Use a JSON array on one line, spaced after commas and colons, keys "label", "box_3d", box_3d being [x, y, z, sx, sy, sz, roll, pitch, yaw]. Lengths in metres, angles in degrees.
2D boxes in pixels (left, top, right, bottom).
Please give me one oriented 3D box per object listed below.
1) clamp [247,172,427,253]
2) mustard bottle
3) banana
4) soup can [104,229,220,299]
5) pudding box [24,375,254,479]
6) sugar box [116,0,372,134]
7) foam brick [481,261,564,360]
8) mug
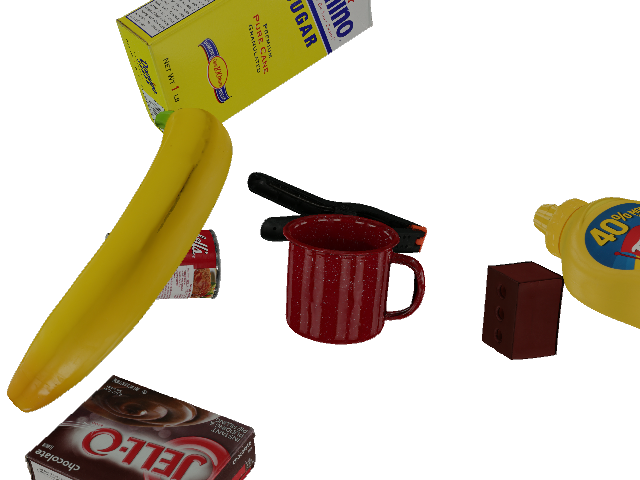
[{"label": "clamp", "box_3d": [0.019, -0.018, 1.188, 0.210, 0.036, 0.164, 15, 21, -7]}, {"label": "mustard bottle", "box_3d": [0.208, 0.018, 0.657, 0.096, 0.058, 0.192, -27, 36, -28]}, {"label": "banana", "box_3d": [-0.084, -0.004, 0.514, 0.037, 0.197, 0.070, 39, -43, -20]}, {"label": "soup can", "box_3d": [-0.153, 0.024, 1.027, 0.102, 0.068, 0.069, -1, 0, -18]}, {"label": "pudding box", "box_3d": [-0.110, 0.138, 0.664, 0.114, 0.039, 0.089, 14, 33, 23]}, {"label": "sugar box", "box_3d": [-0.044, -0.146, 0.719, 0.176, 0.093, 0.048, -34, 54, -18]}, {"label": "foam brick", "box_3d": [0.186, 0.064, 0.985, 0.051, 0.078, 0.053, -6, 19, -24]}, {"label": "mug", "box_3d": [0.026, 0.033, 0.857, 0.117, 0.081, 0.093, 7, 20, 9]}]
